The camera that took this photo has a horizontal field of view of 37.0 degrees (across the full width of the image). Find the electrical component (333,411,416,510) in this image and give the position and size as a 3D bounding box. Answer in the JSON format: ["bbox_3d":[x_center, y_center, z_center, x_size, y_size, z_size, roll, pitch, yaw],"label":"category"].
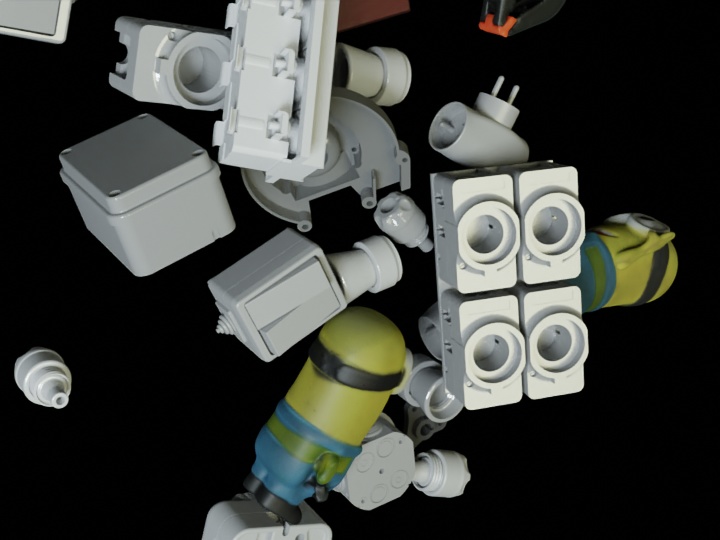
[{"bbox_3d":[0.006,0.163,0.932,0.080,0.051,0.080,-12,115,-29],"label":"electrical component"}]

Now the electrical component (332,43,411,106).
[{"bbox_3d":[0.005,-0.147,0.813,0.055,0.045,0.045,-2,109,-33],"label":"electrical component"}]

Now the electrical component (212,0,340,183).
[{"bbox_3d":[-0.054,-0.125,0.690,0.063,0.079,0.121,8,80,-20],"label":"electrical component"}]

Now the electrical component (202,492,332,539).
[{"bbox_3d":[-0.080,0.222,0.895,0.095,0.059,0.053,5,106,-34],"label":"electrical component"}]

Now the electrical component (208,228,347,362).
[{"bbox_3d":[-0.066,0.023,0.824,0.096,0.061,0.061,-35,124,-16],"label":"electrical component"}]

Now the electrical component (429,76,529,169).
[{"bbox_3d":[0.107,-0.121,0.890,0.077,0.043,0.079,23,95,-37],"label":"electrical component"}]

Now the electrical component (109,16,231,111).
[{"bbox_3d":[-0.116,-0.139,0.732,0.089,0.056,0.050,1,108,-33],"label":"electrical component"}]

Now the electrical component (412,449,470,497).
[{"bbox_3d":[0.066,0.185,0.985,0.062,0.043,0.043,11,102,-34],"label":"electrical component"}]

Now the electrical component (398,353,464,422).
[{"bbox_3d":[0.060,0.102,0.940,0.045,0.055,0.045,-12,115,-29],"label":"electrical component"}]

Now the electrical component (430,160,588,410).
[{"bbox_3d":[0.122,0.012,0.872,0.105,0.060,0.186,-8,103,-13],"label":"electrical component"}]

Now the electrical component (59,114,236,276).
[{"bbox_3d":[-0.143,-0.053,0.713,0.078,0.113,0.057,-29,125,-20],"label":"electrical component"}]

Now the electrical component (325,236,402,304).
[{"bbox_3d":[0.000,0.000,0.868,0.055,0.045,0.045,-22,119,-24],"label":"electrical component"}]

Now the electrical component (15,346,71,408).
[{"bbox_3d":[-0.218,0.078,0.749,0.035,0.061,0.035,-12,115,-28],"label":"electrical component"}]

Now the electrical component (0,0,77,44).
[{"bbox_3d":[-0.213,-0.175,0.652,0.096,0.061,0.061,4,106,-34],"label":"electrical component"}]

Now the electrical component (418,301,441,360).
[{"bbox_3d":[0.091,0.028,0.938,0.077,0.043,0.079,-27,120,-22],"label":"electrical component"}]

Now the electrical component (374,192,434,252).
[{"bbox_3d":[0.040,-0.036,0.887,0.035,0.035,0.061,-51,129,-5],"label":"electrical component"}]
